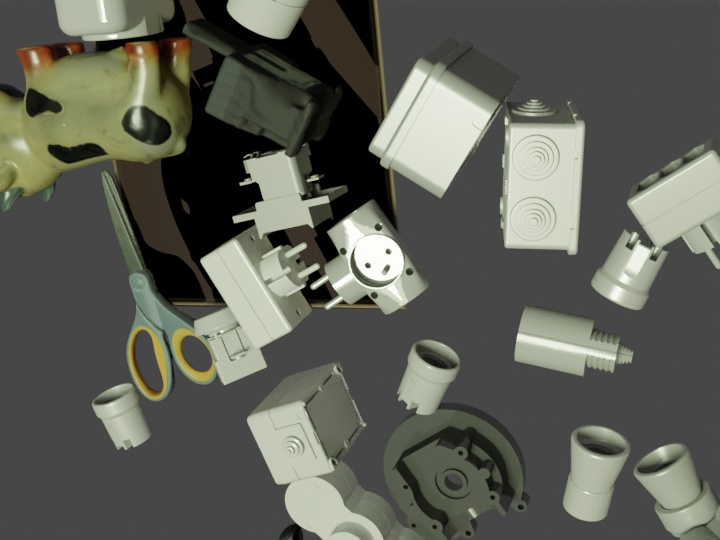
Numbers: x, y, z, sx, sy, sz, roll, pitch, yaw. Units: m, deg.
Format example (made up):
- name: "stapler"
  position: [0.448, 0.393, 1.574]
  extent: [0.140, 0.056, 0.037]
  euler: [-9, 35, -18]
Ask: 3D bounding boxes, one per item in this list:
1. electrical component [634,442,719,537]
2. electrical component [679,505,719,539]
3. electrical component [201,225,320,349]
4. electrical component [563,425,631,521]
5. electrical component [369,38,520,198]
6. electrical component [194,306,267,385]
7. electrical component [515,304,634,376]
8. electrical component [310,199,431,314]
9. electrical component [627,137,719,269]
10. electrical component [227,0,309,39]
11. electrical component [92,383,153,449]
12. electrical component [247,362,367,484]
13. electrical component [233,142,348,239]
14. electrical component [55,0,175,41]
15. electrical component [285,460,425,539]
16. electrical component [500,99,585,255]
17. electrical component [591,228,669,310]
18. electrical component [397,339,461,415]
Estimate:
- name: "electrical component"
  position: [0.234, 0.161, 0.790]
  extent: [0.045, 0.045, 0.055]
  euler: [-28, 97, 25]
- name: "electrical component"
  position: [0.284, 0.185, 0.736]
  extent: [0.138, 0.073, 0.052]
  euler: [-42, 105, 2]
- name: "electrical component"
  position: [-0.066, 0.004, 0.839]
  extent: [0.076, 0.047, 0.083]
  euler: [-28, 97, 25]
- name: "electrical component"
  position: [0.176, 0.155, 0.811]
  extent: [0.044, 0.044, 0.065]
  euler: [14, 116, 14]
- name: "electrical component"
  position: [0.058, -0.105, 0.723]
  extent: [0.057, 0.113, 0.078]
  euler: [32, 115, 3]
- name: "electrical component"
  position: [-0.104, 0.059, 0.868]
  extent: [0.048, 0.066, 0.055]
  euler: [-23, 92, -11]
- name: "electrical component"
  position: [0.157, 0.054, 0.780]
  extent: [0.081, 0.043, 0.043]
  euler: [12, 111, 15]
- name: "electrical component"
  position: [0.000, 0.000, 0.812]
  extent: [0.079, 0.044, 0.077]
  euler: [-34, 95, 12]
- name: "electrical component"
  position: [0.230, -0.037, 0.722]
  extent: [0.066, 0.047, 0.076]
  euler: [-33, 95, 26]
- name: "electrical component"
  position: [-0.063, -0.198, 0.767]
  extent: [0.055, 0.055, 0.047]
  euler: [33, 119, 6]
- name: "electrical component"
  position: [-0.205, 0.127, 0.934]
  extent: [0.040, 0.040, 0.046]
  euler: [-13, 108, 23]
- name: "electrical component"
  position: [-0.046, 0.123, 0.845]
  extent: [0.061, 0.096, 0.061]
  euler: [-19, 101, 24]
- name: "electrical component"
  position: [-0.056, -0.062, 0.816]
  extent: [0.081, 0.042, 0.063]
  euler: [-11, 103, 21]
- name: "electrical component"
  position: [-0.178, -0.200, 0.782]
  extent: [0.054, 0.095, 0.059]
  euler: [1, 108, 19]
- name: "electrical component"
  position: [-0.005, 0.220, 0.876]
  extent: [0.138, 0.074, 0.052]
  euler: [43, 116, 1]
- name: "electrical component"
  position: [0.121, -0.065, 0.723]
  extent: [0.048, 0.099, 0.099]
  euler: [2, 109, 6]
- name: "electrical component"
  position: [0.190, -0.001, 0.753]
  extent: [0.040, 0.040, 0.046]
  euler: [27, 109, 9]
- name: "electrical component"
  position: [0.052, 0.083, 0.830]
  extent: [0.040, 0.040, 0.046]
  euler: [26, 119, 9]
